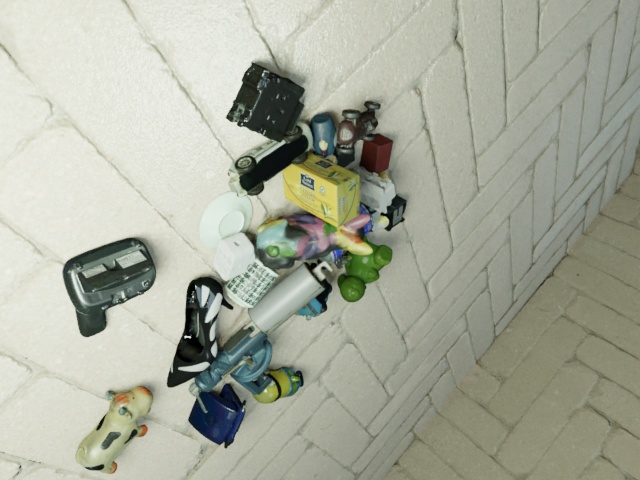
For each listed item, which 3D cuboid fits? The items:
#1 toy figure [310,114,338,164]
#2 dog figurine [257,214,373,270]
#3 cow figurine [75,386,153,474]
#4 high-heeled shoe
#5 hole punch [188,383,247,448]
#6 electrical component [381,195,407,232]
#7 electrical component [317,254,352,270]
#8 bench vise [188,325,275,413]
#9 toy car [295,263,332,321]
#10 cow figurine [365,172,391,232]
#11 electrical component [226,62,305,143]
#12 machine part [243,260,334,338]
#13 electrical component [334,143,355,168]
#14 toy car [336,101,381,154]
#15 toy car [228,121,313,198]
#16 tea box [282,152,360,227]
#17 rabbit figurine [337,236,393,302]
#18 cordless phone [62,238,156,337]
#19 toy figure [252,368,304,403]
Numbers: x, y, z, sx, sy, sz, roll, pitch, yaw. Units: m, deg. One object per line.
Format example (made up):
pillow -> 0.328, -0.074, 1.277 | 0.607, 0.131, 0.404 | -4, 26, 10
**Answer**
toy figure -> 0.009, -0.190, 1.142 | 0.064, 0.058, 0.154 | -53, 149, -40
dog figurine -> -0.002, -0.003, 1.128 | 0.191, 0.219, 0.108 | -27, 112, -70
cow figurine -> -0.419, 0.380, 1.099 | 0.195, 0.086, 0.127 | -50, 151, -6
high-heeled shoe -> -0.275, 0.194, 1.116 | 0.248, 0.086, 0.145 | -56, 142, -6
hole punch -> -0.251, 0.424, 1.308 | 0.092, 0.116, 0.142 | 13, 108, -44
electrical component -> 0.196, -0.091, 1.460 | 0.075, 0.048, 0.119 | -31, 141, -31
electrical component -> 0.035, 0.049, 1.350 | 0.078, 0.045, 0.102 | -38, -172, -3
bench vise -> -0.189, 0.310, 1.272 | 0.223, 0.129, 0.240 | -51, 136, -15
toy car -> -0.040, 0.129, 1.315 | 0.103, 0.109, 0.162 | -30, -167, 21
cow figurine -> 0.127, -0.094, 1.362 | 0.098, 0.068, 0.167 | -24, 134, -28
electrical component -> -0.090, -0.246, 0.985 | 0.134, 0.058, 0.114 | 8, 114, -51
machine part -> -0.074, 0.129, 1.192 | 0.243, 0.079, 0.079 | -40, 146, 7
electrical component -> 0.054, -0.189, 1.232 | 0.063, 0.021, 0.093 | -36, 140, -25
toy car -> 0.090, -0.244, 1.158 | 0.202, 0.053, 0.089 | -38, 139, -58
toy car -> -0.096, -0.158, 1.052 | 0.202, 0.056, 0.073 | -38, 139, -19
tea box -> 0.000, -0.108, 1.101 | 0.068, 0.170, 0.098 | -28, 131, -31
rabbit figurine -> 0.094, 0.091, 1.424 | 0.170, 0.121, 0.159 | -62, -179, -28
cordless phone -> -0.363, 0.096, 0.946 | 0.146, 0.089, 0.184 | -25, 147, -37
toy figure -> -0.111, 0.393, 1.461 | 0.180, 0.089, 0.082 | 15, 101, -51
